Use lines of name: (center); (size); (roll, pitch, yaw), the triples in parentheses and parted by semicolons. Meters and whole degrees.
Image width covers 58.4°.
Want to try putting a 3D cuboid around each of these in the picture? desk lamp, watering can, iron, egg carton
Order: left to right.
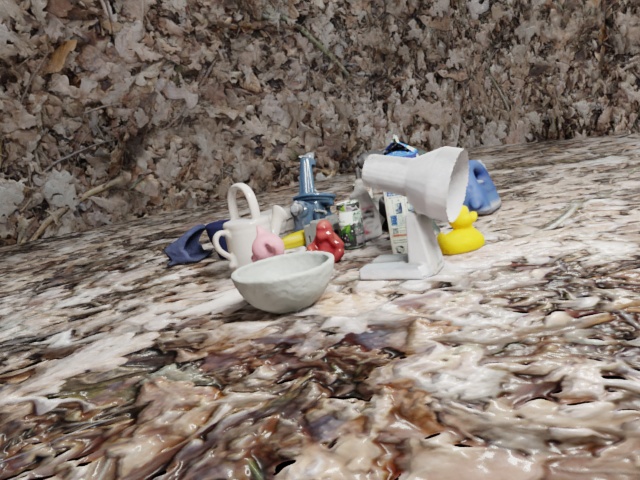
watering can: (-0.148, -0.026, 1.208); (0.100, 0.194, 0.173); (-4, 12, 30)
egg carton: (-0.142, -0.052, 1.695); (0.107, 0.069, 0.151); (-2, 13, 38)
desk lamp: (0.156, -0.046, 0.968); (0.202, 0.214, 0.118); (-4, 12, 30)
iron: (0.397, -0.143, 1.470); (0.118, 0.141, 0.259); (-3, 12, 33)

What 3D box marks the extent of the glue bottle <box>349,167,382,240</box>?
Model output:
glue bottle: (0.100, -0.086, 1.354); (0.078, 0.173, 0.037); (-17, 13, -34)

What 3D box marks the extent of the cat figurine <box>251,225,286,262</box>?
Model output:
cat figurine: (-0.093, 0.025, 1.092); (0.067, 0.118, 0.128); (-8, 10, 10)

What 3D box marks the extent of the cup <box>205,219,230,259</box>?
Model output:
cup: (-0.223, -0.002, 1.429); (0.117, 0.095, 0.092); (-4, 12, 32)

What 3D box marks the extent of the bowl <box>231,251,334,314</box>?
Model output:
bowl: (-0.053, 0.073, 0.911); (0.167, 0.075, 0.167); (-10, 10, 2)

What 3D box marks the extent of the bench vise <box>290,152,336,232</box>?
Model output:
bench vise: (-0.021, -0.127, 1.567); (0.121, 0.220, 0.207); (-9, 10, 5)

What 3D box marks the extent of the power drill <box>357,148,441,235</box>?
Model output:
power drill: (0.196, -0.105, 1.268); (0.230, 0.208, 0.075); (-15, 12, -26)

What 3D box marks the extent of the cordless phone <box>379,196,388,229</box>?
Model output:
cordless phone: (0.207, -0.130, 1.459); (0.093, 0.185, 0.148); (-2, 13, 37)

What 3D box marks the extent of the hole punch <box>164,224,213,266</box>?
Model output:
hole punch: (-0.346, 0.012, 1.485); (0.101, 0.091, 0.109); (-7, 11, 14)

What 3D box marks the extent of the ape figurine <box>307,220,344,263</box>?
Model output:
ape figurine: (0.011, 0.004, 1.176); (0.077, 0.092, 0.076); (-6, 11, 22)

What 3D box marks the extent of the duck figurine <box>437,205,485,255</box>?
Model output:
duck figurine: (0.264, -0.023, 1.094); (0.105, 0.086, 0.077); (-15, 12, -27)
